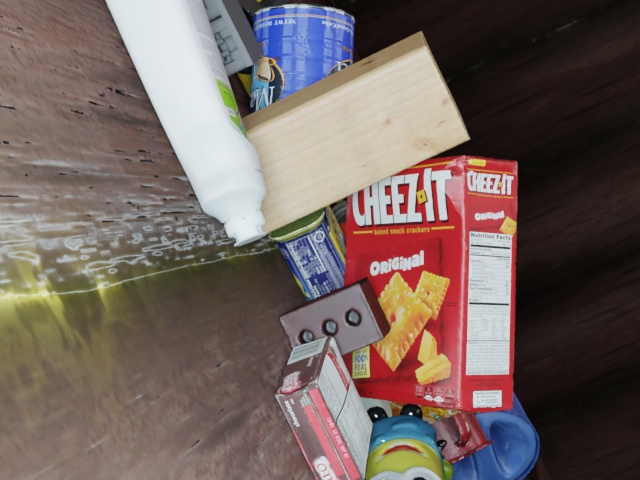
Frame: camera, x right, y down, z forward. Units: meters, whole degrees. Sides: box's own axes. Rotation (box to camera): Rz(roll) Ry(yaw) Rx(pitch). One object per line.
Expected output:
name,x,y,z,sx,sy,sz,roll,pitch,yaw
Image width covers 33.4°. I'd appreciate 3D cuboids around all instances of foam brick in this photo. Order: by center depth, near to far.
foam brick,0.013,0.071,0.906,0.053,0.078,0.051,65,13,1

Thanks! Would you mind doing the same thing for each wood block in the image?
wood block,0.016,-0.093,0.938,0.090,0.206,0.091,62,11,-16

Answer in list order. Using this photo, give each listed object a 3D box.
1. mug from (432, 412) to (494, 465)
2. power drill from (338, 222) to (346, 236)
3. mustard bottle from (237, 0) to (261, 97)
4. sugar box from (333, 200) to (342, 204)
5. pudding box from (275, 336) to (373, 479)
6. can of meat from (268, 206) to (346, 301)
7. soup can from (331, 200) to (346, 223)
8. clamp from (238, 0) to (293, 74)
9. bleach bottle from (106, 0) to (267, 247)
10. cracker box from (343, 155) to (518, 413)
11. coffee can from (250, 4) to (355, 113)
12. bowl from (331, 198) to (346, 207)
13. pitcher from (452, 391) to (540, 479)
mug,0.132,0.202,1.159,0.081,0.093,0.117,63,-16,13
power drill,0.057,0.060,1.160,0.187,0.057,0.184,57,19,-51
mustard bottle,-0.055,-0.181,1.208,0.191,0.058,0.096,64,19,-10
sugar box,-0.009,-0.139,1.290,0.093,0.048,0.176,113,-40,-56
pudding box,0.006,0.134,0.831,0.113,0.039,0.090,-61,128,-74
can of meat,-0.007,0.001,1.033,0.102,0.057,0.084,-95,160,-62
soup can,0.050,-0.006,1.308,0.068,0.068,0.102,69,11,19
clamp,-0.066,-0.225,1.127,0.209,0.036,0.164,13,64,-53
bleach bottle,-0.100,-0.116,0.815,0.102,0.068,0.251,3,65,-77
cracker box,0.092,0.039,0.945,0.071,0.164,0.214,3,87,-36
coffee can,-0.018,-0.151,1.055,0.102,0.103,0.140,19,73,-76
bowl,0.021,-0.089,1.394,0.162,0.055,0.162,62,11,-21
pitcher,0.180,0.186,1.338,0.145,0.149,0.243,47,14,-28
